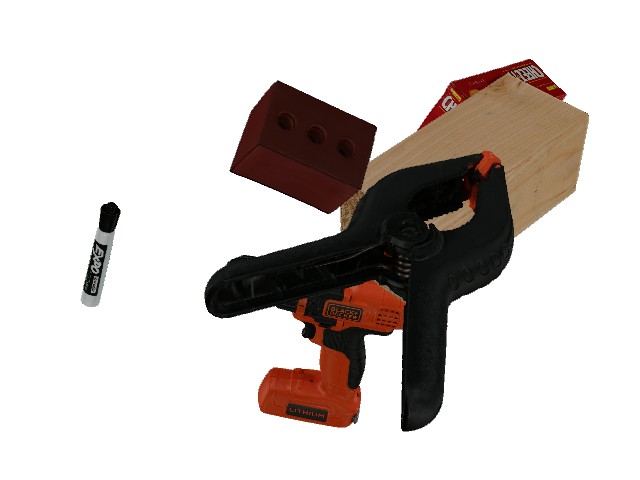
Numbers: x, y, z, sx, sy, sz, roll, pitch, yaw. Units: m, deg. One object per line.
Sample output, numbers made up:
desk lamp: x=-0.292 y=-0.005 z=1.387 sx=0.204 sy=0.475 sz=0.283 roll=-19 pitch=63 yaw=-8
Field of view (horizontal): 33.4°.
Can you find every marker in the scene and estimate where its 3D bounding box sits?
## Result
marker: x=-0.213 y=0.014 z=1.036 sx=0.020 sy=0.121 sz=0.020 roll=14 pitch=34 yaw=-10

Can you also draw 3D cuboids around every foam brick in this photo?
foam brick: x=-0.011 y=-0.061 z=0.716 sx=0.078 sy=0.053 sz=0.051 roll=22 pitch=-25 yaw=-15

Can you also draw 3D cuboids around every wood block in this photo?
wood block: x=0.120 y=-0.044 z=0.890 sx=0.205 sy=0.090 sz=0.091 roll=-34 pitch=51 yaw=-30

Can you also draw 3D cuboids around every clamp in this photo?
clamp: x=0.045 y=0.016 z=0.500 sx=0.171 sy=0.039 sz=0.120 roll=-34 pitch=61 yaw=-30

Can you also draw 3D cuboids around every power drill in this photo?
power drill: x=-0.013 y=0.098 z=1.053 sx=0.184 sy=0.188 sz=0.057 roll=12 pitch=41 yaw=-1

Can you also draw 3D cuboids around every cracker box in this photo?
cracker box: x=0.159 y=-0.101 z=1.224 sx=0.163 sy=0.072 sz=0.214 roll=-23 pitch=-24 yaw=-44
